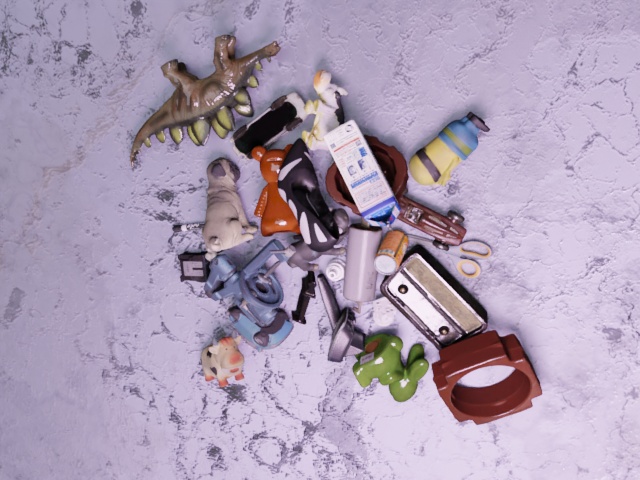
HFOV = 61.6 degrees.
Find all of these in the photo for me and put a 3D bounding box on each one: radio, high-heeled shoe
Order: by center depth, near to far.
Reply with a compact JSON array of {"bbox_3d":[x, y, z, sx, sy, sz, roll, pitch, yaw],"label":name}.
[{"bbox_3d":[-0.015,-0.098,1.107,0.145,0.086,0.248,-5,86,52],"label":"high-heeled shoe"},{"bbox_3d":[0.251,0.134,1.198,0.229,0.073,0.131,46,114,1],"label":"radio"}]

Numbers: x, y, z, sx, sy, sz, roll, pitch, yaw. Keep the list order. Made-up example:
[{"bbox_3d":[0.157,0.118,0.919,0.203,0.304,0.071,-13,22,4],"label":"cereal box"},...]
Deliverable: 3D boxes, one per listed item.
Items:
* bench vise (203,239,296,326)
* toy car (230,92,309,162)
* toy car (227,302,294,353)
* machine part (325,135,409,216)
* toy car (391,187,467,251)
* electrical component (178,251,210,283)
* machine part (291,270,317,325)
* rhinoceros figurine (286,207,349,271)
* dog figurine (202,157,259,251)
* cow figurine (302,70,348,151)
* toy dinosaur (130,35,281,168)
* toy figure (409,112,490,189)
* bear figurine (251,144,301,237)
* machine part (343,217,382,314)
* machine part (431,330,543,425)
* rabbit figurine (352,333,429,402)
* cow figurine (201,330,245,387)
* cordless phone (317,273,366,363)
[{"bbox_3d":[-0.150,0.072,1.223,0.240,0.129,0.224,-44,76,29],"label":"bench vise"},{"bbox_3d":[-0.117,-0.254,1.217,0.202,0.056,0.073,-33,99,20],"label":"toy car"},{"bbox_3d":[-0.153,0.214,1.311,0.162,0.109,0.102,30,131,14],"label":"toy car"},{"bbox_3d":[0.104,-0.135,1.163,0.180,0.056,0.179,-3,82,20],"label":"machine part"},{"bbox_3d":[0.220,-0.049,1.173,0.202,0.053,0.089,29,102,13],"label":"toy car"},{"bbox_3d":[-0.289,0.067,1.338,0.119,0.048,0.074,4,104,15],"label":"electrical component"},{"bbox_3d":[-0.036,0.138,1.281,0.039,0.084,0.138,8,120,-17],"label":"machine part"},{"bbox_3d":[-0.002,-0.004,1.199,0.190,0.112,0.073,-38,48,34],"label":"rhinoceros figurine"},{"bbox_3d":[-0.231,-0.083,1.228,0.121,0.172,0.190,-14,106,6],"label":"dog figurine"},{"bbox_3d":[0.021,-0.277,1.164,0.098,0.068,0.167,2,108,-26],"label":"cow figurine"},{"bbox_3d":[-0.279,-0.315,1.220,0.472,0.105,0.198,-21,100,22],"label":"toy dinosaur"},{"bbox_3d":[0.264,-0.189,1.122,0.089,0.082,0.180,40,111,-1],"label":"toy figure"},{"bbox_3d":[-0.093,-0.111,1.221,0.120,0.132,0.195,-7,82,0],"label":"bear figurine"},{"bbox_3d":[0.096,0.051,1.220,0.079,0.079,0.243,8,103,12],"label":"machine part"},{"bbox_3d":[0.361,0.299,1.170,0.201,0.087,0.200,-26,122,15],"label":"machine part"},{"bbox_3d":[0.176,0.298,1.257,0.159,0.121,0.170,-33,111,12],"label":"rabbit figurine"},{"bbox_3d":[-0.237,0.288,1.317,0.195,0.085,0.127,-13,94,60],"label":"cow figurine"},{"bbox_3d":[0.033,0.171,1.228,0.089,0.146,0.184,-20,98,10],"label":"cordless phone"}]
